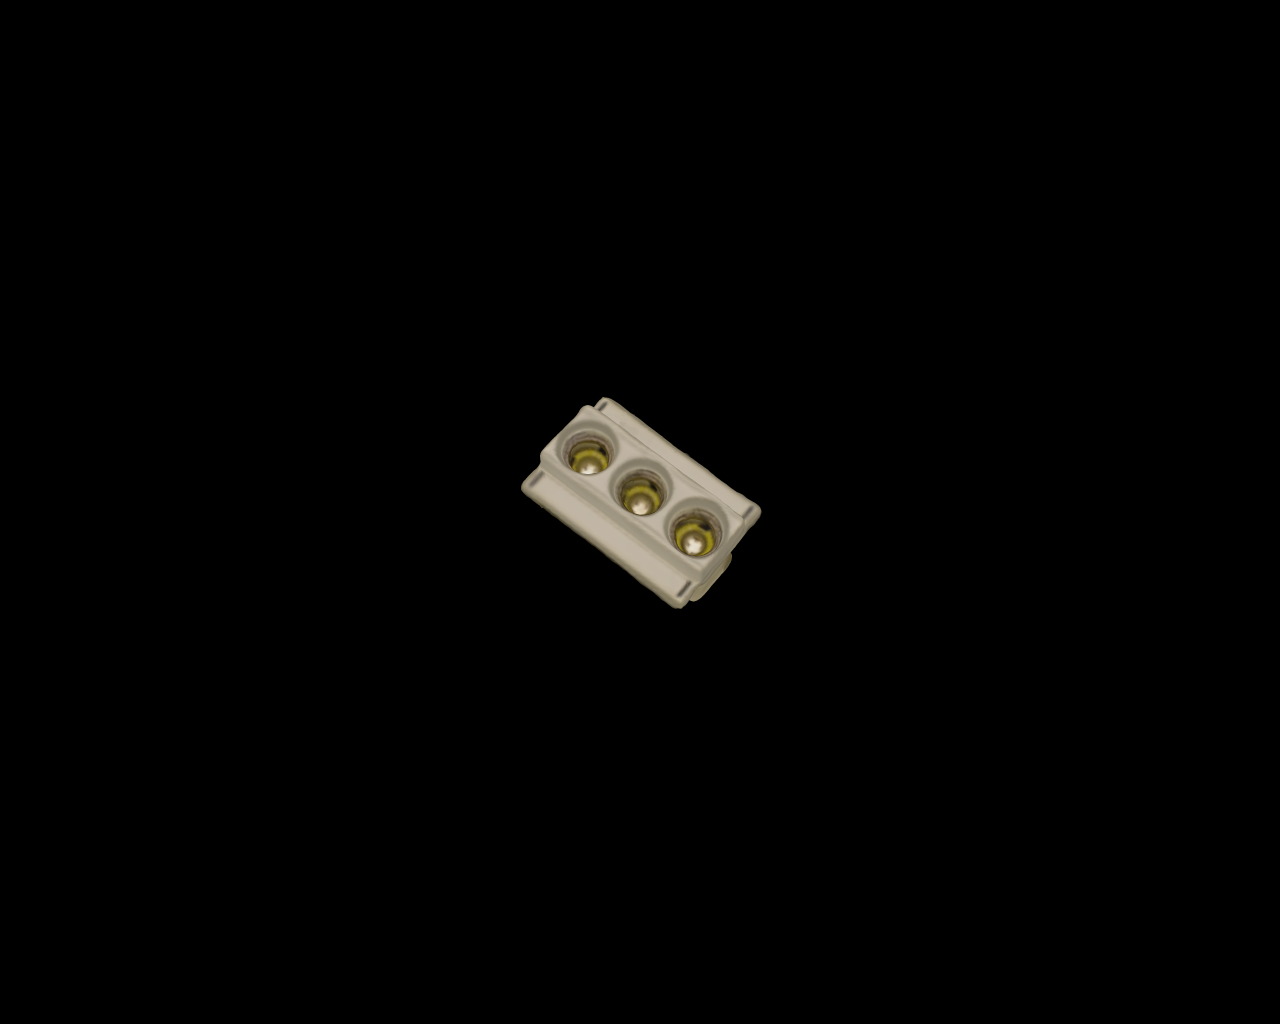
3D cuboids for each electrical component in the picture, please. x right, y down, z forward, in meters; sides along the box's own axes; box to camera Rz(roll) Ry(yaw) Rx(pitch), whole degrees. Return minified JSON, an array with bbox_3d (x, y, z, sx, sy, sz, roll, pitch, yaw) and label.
[{"bbox_3d":[0.001,-0.003,0.650,0.121,0.079,0.063,37,-19,15],"label":"electrical component"}]
